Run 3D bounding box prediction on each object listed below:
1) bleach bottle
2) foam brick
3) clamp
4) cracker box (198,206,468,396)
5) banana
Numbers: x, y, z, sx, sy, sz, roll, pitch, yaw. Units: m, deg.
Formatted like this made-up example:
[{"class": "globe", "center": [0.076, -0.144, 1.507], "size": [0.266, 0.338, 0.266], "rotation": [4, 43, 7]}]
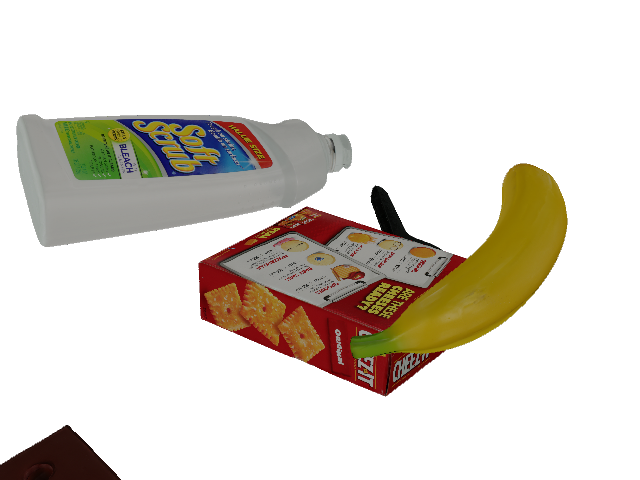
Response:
[{"class": "bleach bottle", "center": [-0.098, -0.060, 0.823], "size": [0.250, 0.103, 0.068], "rotation": [-9, -40, -21]}, {"class": "foam brick", "center": [-0.114, 0.135, 0.491], "size": [0.052, 0.051, 0.078], "rotation": [-30, 43, -29]}, {"class": "clamp", "center": [0.078, 0.017, 1.245], "size": [0.164, 0.036, 0.210], "rotation": [-21, 50, -38]}, {"class": "cracker box", "center": [0.020, 0.050, 0.987], "size": [0.214, 0.072, 0.163], "rotation": [19, 31, 33]}, {"class": "banana", "center": [0.093, 0.005, 0.573], "size": [0.070, 0.037, 0.197], "rotation": [14, 36, 32]}]
